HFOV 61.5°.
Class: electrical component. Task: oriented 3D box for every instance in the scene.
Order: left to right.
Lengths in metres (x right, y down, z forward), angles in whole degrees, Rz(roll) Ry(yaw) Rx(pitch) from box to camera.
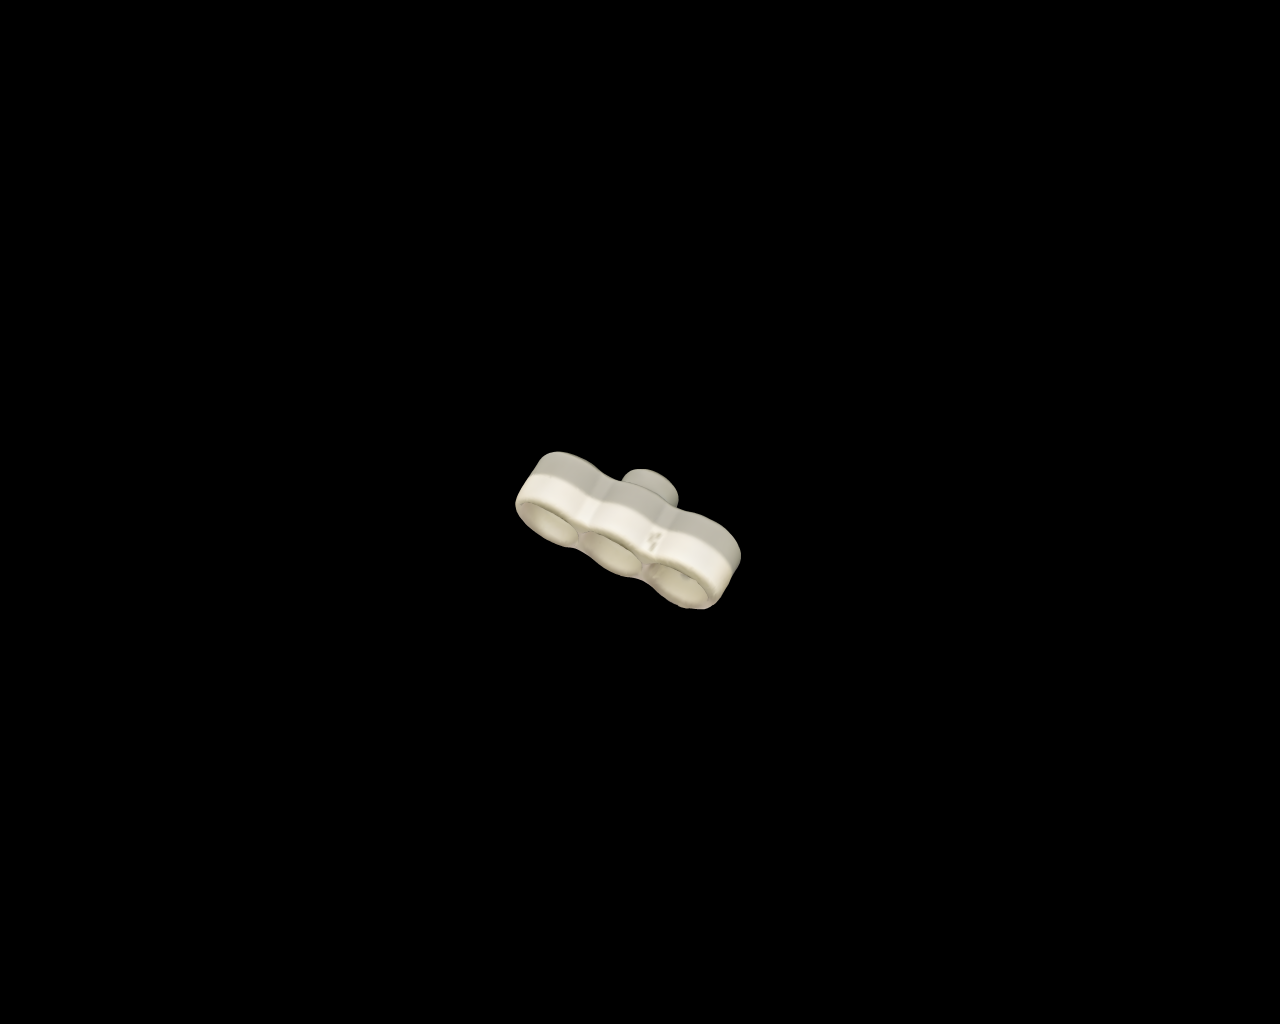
[{"bbox_3d":[0.001,-0.003,0.650,0.138,0.074,0.052,25,-27,14],"label":"electrical component"}]
